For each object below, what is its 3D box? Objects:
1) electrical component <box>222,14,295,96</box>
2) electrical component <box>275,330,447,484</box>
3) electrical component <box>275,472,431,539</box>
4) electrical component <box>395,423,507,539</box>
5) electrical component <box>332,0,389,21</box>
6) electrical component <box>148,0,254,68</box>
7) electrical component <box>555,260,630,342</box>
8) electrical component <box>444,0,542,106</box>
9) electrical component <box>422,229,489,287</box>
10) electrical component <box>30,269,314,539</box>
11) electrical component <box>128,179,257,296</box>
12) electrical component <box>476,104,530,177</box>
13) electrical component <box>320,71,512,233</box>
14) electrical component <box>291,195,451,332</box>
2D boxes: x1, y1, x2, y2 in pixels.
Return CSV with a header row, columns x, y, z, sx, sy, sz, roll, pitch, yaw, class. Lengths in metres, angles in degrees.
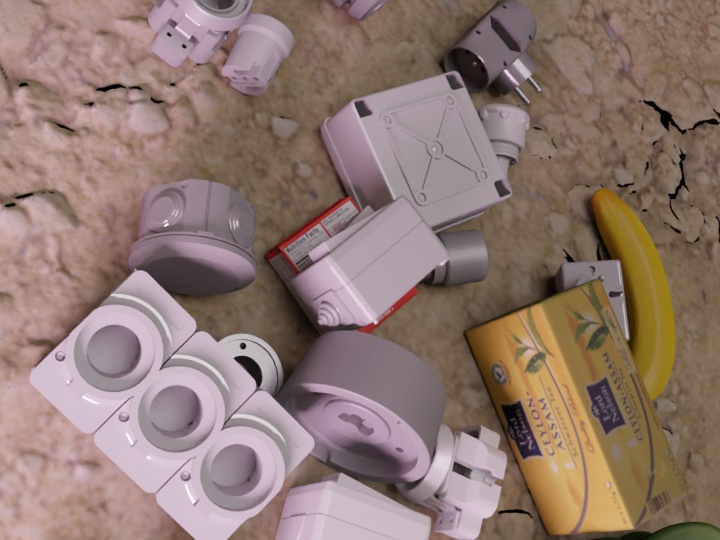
x,y,z,sx,sy,sz,roll,pitch,yaw,class
-0.074,-0.154,0.771,0.040,0.040,0.046,31,67,-18,electrical component
0.005,0.084,0.705,0.108,0.108,0.060,38,54,-15,electrical component
0.000,0.175,0.698,0.096,0.062,0.061,25,64,-21,electrical component
0.061,0.140,0.747,0.057,0.058,0.078,28,63,-23,electrical component
0.001,-0.230,0.827,0.057,0.058,0.078,50,57,-4,electrical component
-0.109,-0.185,0.750,0.058,0.057,0.078,37,60,-15,electrical component
0.182,0.024,0.833,0.047,0.076,0.065,-3,75,2,electrical component
0.119,-0.170,0.884,0.079,0.043,0.077,48,58,-8,electrical component
0.060,-0.007,0.802,0.078,0.040,0.040,-8,79,-16,electrical component
-0.112,0.082,0.646,0.089,0.062,0.150,-46,100,-10,electrical component
-0.105,-0.019,0.688,0.080,0.080,0.051,15,63,-25,electrical component
0.110,-0.098,0.857,0.048,0.048,0.062,11,77,-27,electrical component
0.042,-0.081,0.804,0.109,0.056,0.108,-22,86,-33,electrical component
0.000,0.000,0.714,0.096,0.062,0.061,-40,94,-31,electrical component
